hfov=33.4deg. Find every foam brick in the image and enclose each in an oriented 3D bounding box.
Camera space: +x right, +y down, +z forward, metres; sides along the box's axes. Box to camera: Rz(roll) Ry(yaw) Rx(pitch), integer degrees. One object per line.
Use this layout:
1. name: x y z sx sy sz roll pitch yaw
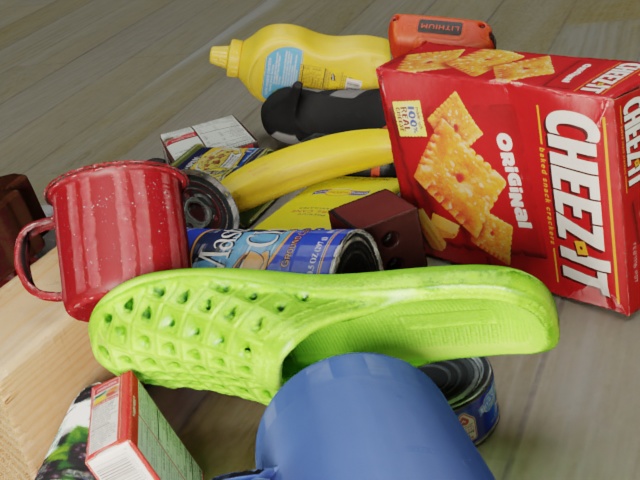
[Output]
1. foam brick: 0.045 0.010 0.799 0.053 0.078 0.051 -21 28 -17

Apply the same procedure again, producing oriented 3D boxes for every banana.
1. banana: -0.014 -0.057 0.914 0.197 0.037 0.070 -21 33 -2

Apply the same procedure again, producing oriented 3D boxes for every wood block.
1. wood block: -0.178 0.073 0.747 0.090 0.091 0.205 2 28 28

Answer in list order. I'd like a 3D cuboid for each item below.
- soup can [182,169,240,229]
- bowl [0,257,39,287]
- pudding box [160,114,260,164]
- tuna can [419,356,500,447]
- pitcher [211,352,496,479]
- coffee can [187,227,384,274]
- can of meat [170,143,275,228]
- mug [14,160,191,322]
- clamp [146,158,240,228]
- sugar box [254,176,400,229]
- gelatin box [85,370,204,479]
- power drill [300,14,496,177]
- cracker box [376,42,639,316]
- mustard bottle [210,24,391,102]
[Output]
1. soup can: -0.120 -0.002 0.851 0.102 0.068 0.068 -39 3 41
2. bowl: -0.284 0.071 0.836 0.162 0.055 0.162 -9 25 4
3. pudding box: -0.116 -0.092 1.127 0.090 0.039 0.114 -17 27 -12
4. tuna can: 0.066 0.097 0.659 0.086 0.034 0.086 -10 26 5
5. pitcher: 0.024 0.144 0.462 0.145 0.149 0.243 -25 22 2
6. coffee can: -0.037 0.043 0.735 0.140 0.103 0.102 1 28 24
7. can of meat: -0.094 -0.051 1.011 0.084 0.057 0.102 3 28 24
8. mug: -0.136 0.006 0.677 0.117 0.081 0.093 -10 -17 0
9. clamp: -0.157 -0.021 0.961 0.172 0.120 0.039 -10 48 43
10. sugar box: -0.006 0.001 0.875 0.093 0.048 0.175 3 27 36
11. gelatin box: -0.096 0.129 0.596 0.030 0.089 0.073 -27 25 4
12. power drill: 0.083 -0.123 0.990 0.184 0.057 0.187 9 60 11
13. cracker box: 0.147 -0.051 0.782 0.072 0.164 0.214 -30 31 -31
14. mustard bottle: -0.023 -0.185 1.152 0.191 0.096 0.058 8 47 -3
